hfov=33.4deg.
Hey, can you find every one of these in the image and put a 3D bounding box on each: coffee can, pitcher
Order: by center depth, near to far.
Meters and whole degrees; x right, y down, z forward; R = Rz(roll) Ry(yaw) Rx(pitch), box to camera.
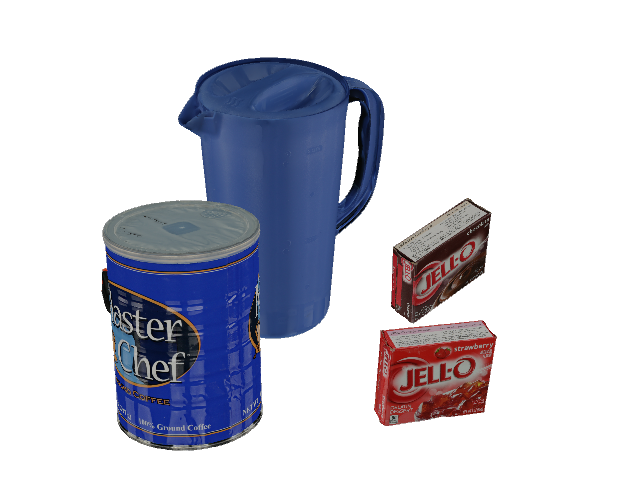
[{"bbox_3d":[-0.091,0.055,0.722,0.103,0.140,0.103,0,21,0],"label":"coffee can"},{"bbox_3d":[-0.033,-0.037,0.976,0.149,0.243,0.144,12,34,17],"label":"pitcher"}]

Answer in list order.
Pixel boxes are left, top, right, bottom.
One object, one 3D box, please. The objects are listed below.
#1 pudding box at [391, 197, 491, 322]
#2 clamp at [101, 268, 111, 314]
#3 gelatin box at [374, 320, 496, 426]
[{"bbox_3d":[0.124,0.020,1.103,0.113,0.090,0.039,-34,54,-28],"label":"pudding box"},{"bbox_3d":[-0.164,0.074,1.117,0.210,0.036,0.164,17,21,29],"label":"clamp"},{"bbox_3d":[0.089,0.104,0.837,0.089,0.073,0.030,-5,29,-16],"label":"gelatin box"}]
